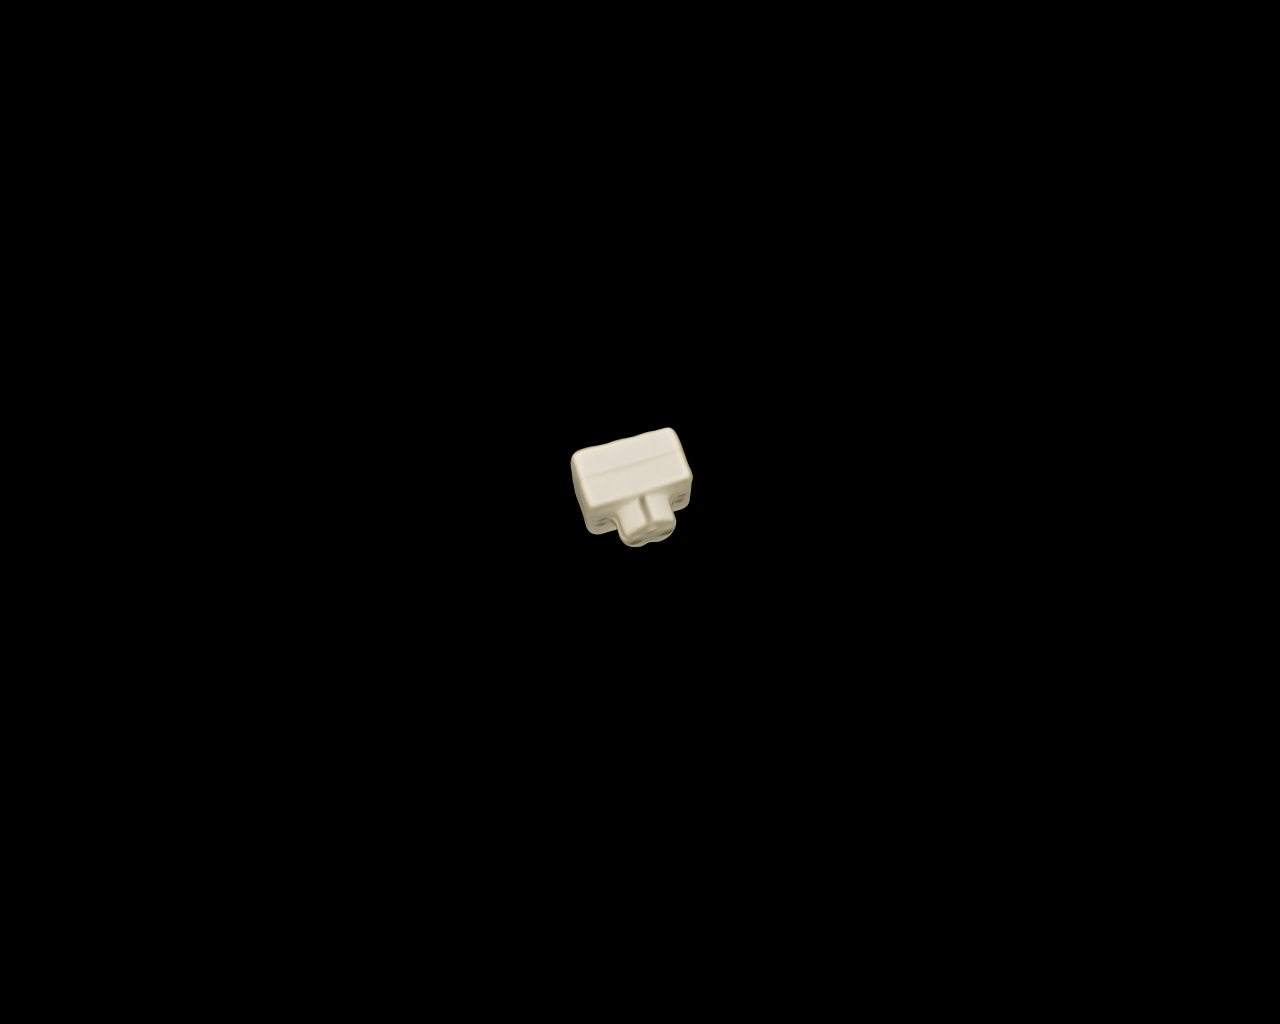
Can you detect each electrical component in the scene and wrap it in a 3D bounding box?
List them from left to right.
[{"bbox_3d":[0.001,-0.003,0.650,0.066,0.077,0.047,-17,-22,-7],"label":"electrical component"}]
